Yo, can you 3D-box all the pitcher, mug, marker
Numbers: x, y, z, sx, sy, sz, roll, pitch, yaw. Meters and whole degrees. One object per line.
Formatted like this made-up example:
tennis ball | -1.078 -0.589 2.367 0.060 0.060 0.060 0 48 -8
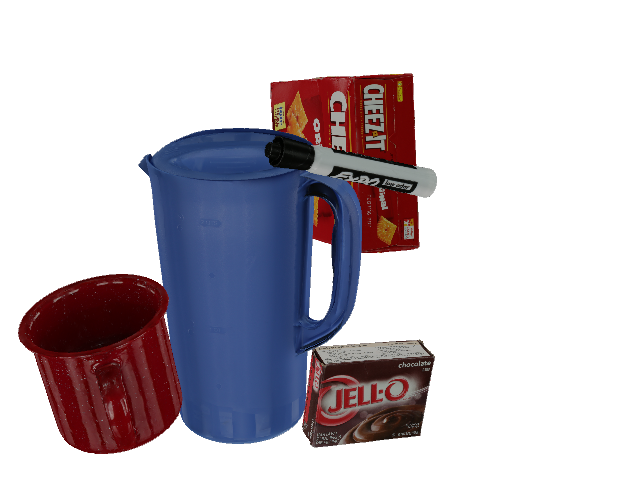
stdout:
pitcher | -0.057 0.039 0.861 0.144 0.243 0.149 -10 24 -20
mug | -0.130 0.084 0.663 0.093 0.081 0.117 -16 29 -13
marker | 0.020 -0.045 0.655 0.120 0.020 0.020 10 -5 -32

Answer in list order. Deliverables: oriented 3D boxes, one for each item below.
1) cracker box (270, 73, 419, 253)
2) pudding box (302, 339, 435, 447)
cracker box | 0.018 -0.081 1.068 0.072 0.164 0.214 -7 9 -21
pudding box | 0.044 0.141 0.991 0.113 0.090 0.039 -3 28 -21
